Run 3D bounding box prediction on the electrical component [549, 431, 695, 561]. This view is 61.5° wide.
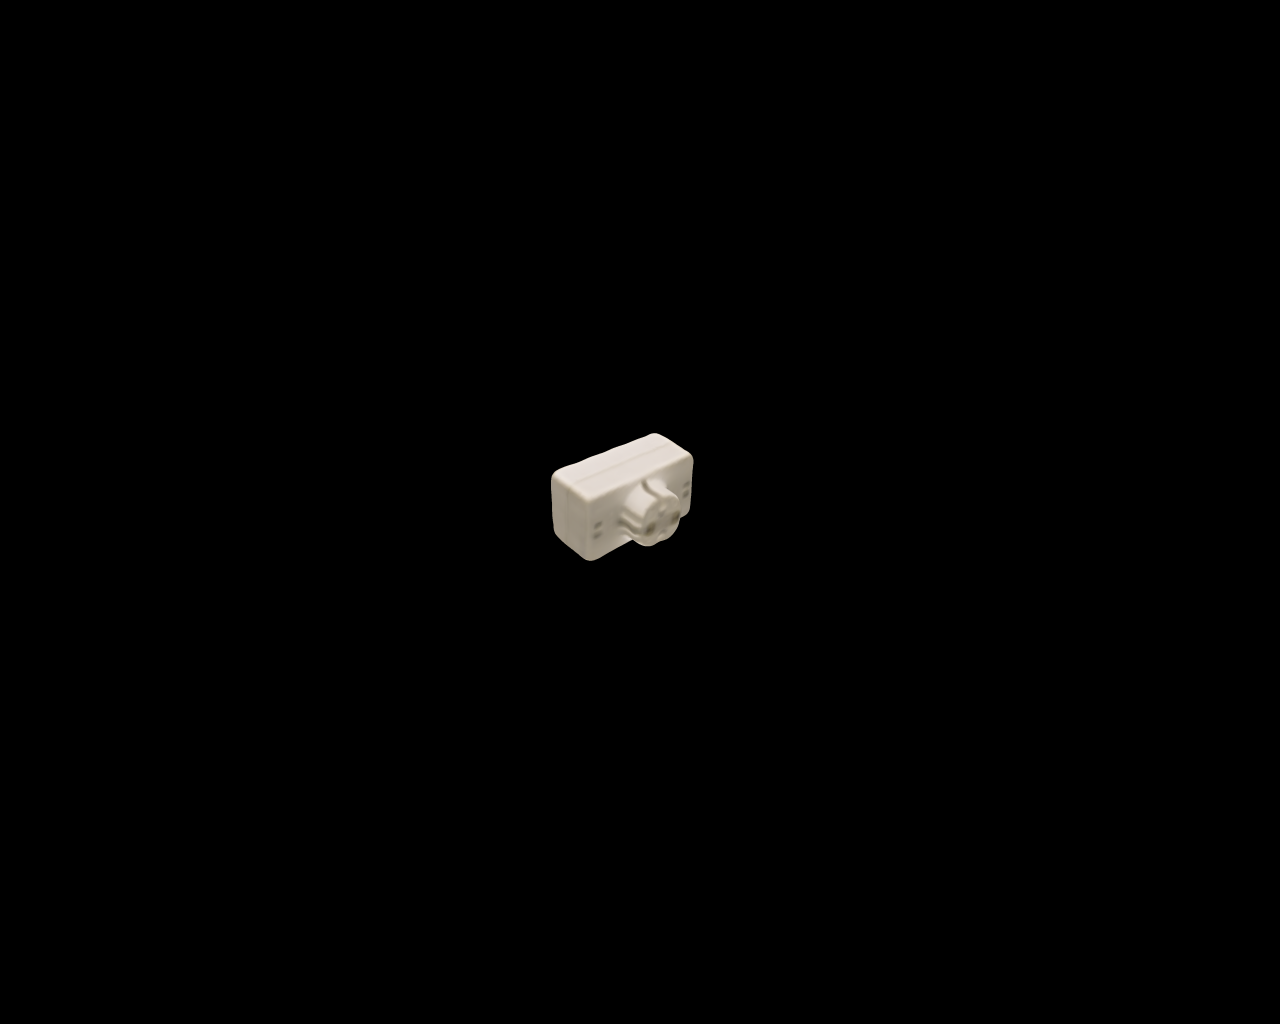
[{"bbox_3d":[0.001,-0.003,0.650,0.083,0.047,0.076,-24,41,-31],"label":"electrical component"}]
